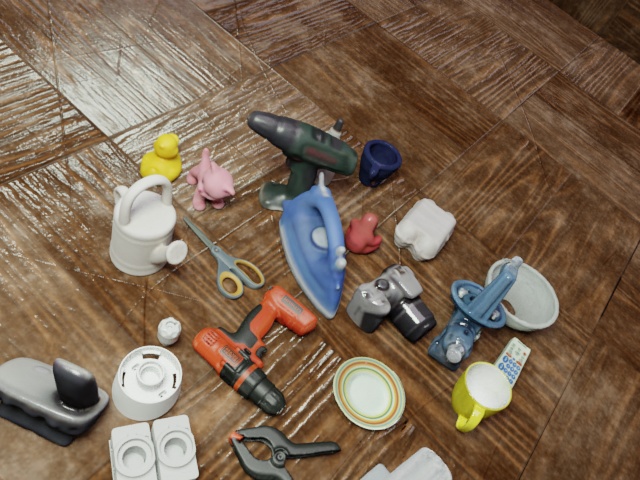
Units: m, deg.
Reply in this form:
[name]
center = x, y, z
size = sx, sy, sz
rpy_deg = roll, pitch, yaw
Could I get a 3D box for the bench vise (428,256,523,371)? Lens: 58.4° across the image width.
[bench vise]
center = 0.299, 0.137, 1.050
size = 0.121, 0.219, 0.207
rpy_deg = 21, 48, -7

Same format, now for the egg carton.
[egg carton]
center = 0.229, -0.022, 1.247
size = 0.107, 0.069, 0.150
rpy_deg = 37, 48, 7

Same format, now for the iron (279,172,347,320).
[iron]
center = 0.010, 0.004, 1.081
size = 0.119, 0.141, 0.258
rpy_deg = -2, 55, -25

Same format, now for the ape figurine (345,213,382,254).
[ape figurine]
center = 0.092, -0.019, 1.169
size = 0.076, 0.092, 0.077
rpy_deg = -25, 66, -36

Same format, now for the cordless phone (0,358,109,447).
[cordless phone]
center = -0.353, 0.183, 0.749
size = 0.147, 0.185, 0.094
rpy_deg = 23, 48, -5

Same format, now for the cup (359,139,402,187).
[cup]
center = 0.122, -0.156, 1.289
size = 0.091, 0.095, 0.118
rpy_deg = 28, 48, 0

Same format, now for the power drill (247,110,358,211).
[power drill]
center = -0.052, -0.147, 1.129
size = 0.230, 0.208, 0.075
rpy_deg = 10, 50, -16

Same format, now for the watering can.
[watering can]
center = -0.282, -0.029, 0.943
size = 0.173, 0.194, 0.101
rpy_deg = 31, 48, 2

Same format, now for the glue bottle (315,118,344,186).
[glue bottle]
center = 0.015, -0.194, 1.219
size = 0.037, 0.173, 0.078
rpy_deg = -22, 65, -35

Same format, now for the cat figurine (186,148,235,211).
[cat figurine]
center = -0.207, -0.118, 1.098
size = 0.067, 0.117, 0.127
rpy_deg = -6, 56, -27

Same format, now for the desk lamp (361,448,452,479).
[desk lamp]
center = 0.080, 0.368, 0.774
size = 0.204, 0.213, 0.117
rpy_deg = -28, 68, -37

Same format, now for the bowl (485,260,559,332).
[bowl]
center = 0.409, 0.128, 1.204
size = 0.168, 0.074, 0.167
rpy_deg = 12, 50, -15

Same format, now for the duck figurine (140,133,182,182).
[duck figurine]
center = -0.305, -0.164, 1.113
size = 0.077, 0.086, 0.104
rpy_deg = 24, 48, -4

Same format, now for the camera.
[camera]
center = 0.148, 0.125, 1.073
size = 0.143, 0.100, 0.136
rpy_deg = -25, 66, -36
